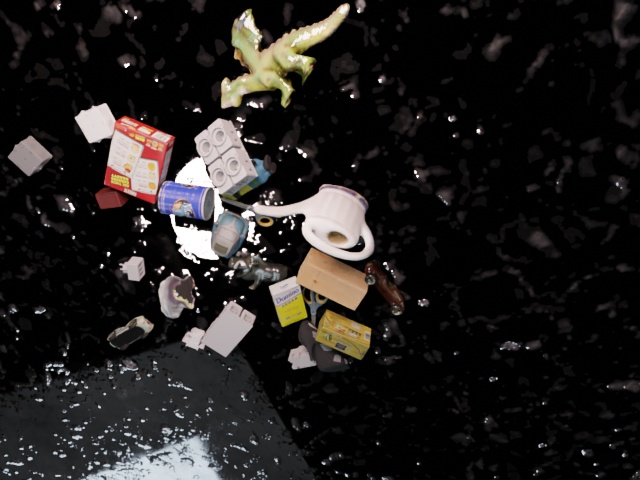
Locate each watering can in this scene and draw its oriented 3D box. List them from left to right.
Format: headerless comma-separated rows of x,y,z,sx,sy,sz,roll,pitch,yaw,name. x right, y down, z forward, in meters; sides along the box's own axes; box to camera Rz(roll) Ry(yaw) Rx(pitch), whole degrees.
0.004,-0.073,1.440,0.347,0.230,0.102,27,138,-5,watering can

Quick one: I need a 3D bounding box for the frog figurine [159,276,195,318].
-0.504,0.199,1.737,0.157,0.123,0.138,-29,77,32,frog figurine

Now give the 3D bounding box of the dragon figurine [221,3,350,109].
-0.125,-0.485,1.313,0.242,0.124,0.404,38,117,-2,dragon figurine
